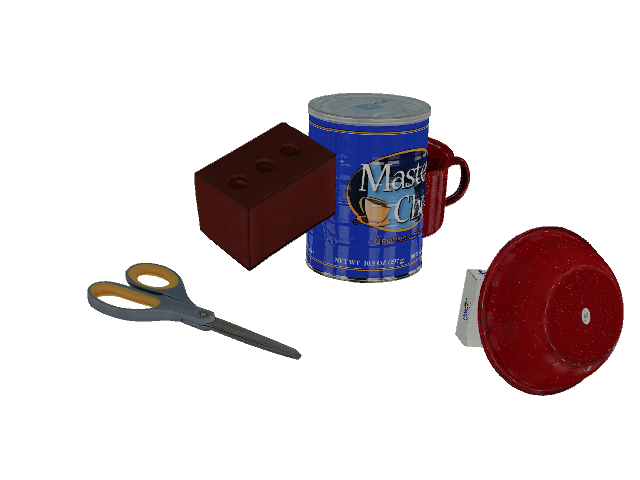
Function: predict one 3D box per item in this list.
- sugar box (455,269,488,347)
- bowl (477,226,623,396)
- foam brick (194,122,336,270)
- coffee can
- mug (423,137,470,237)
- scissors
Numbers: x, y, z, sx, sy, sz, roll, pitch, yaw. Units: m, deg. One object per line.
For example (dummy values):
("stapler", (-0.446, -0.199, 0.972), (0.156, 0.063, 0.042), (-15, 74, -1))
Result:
("sugar box", (0.265, 0.090, 1.339), (0.176, 0.093, 0.048), (3, 19, -12))
("bowl", (0.227, 0.068, 0.990), (0.161, 0.162, 0.055), (0, 1, -27))
("foam brick", (-0.035, -0.030, 0.684), (0.078, 0.051, 0.053), (-35, 53, -30))
("coffee can", (0.039, -0.047, 0.909), (0.103, 0.140, 0.103), (1, 19, -1))
("mug", (0.101, -0.056, 1.115), (0.117, 0.081, 0.093), (-11, 34, -18))
("scissors", (-0.106, 0.059, 0.952), (0.202, 0.016, 0.096), (11, 29, 7))
